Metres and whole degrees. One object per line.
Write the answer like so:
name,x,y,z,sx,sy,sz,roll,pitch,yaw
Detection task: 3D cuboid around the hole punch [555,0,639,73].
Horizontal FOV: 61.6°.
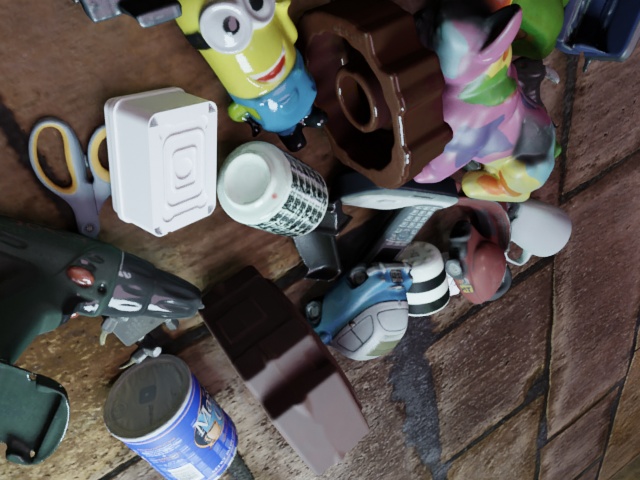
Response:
hole punch,0.332,-0.281,0.652,0.092,0.116,0.142,13,109,0

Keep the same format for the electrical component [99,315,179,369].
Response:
electrical component,-0.191,0.086,0.561,0.078,0.045,0.102,-29,143,-19

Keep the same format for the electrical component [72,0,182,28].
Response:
electrical component,-0.136,-0.185,0.372,0.075,0.119,0.047,-25,131,-15

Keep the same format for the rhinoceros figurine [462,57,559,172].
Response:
rhinoceros figurine,0.233,-0.138,0.666,0.073,0.112,0.190,-26,139,-15

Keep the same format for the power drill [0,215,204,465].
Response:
power drill,-0.204,0.060,0.417,0.232,0.207,0.086,24,119,-19

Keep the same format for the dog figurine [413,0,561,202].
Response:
dog figurine,0.165,-0.142,0.509,0.192,0.108,0.219,13,150,2

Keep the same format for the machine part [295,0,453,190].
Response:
machine part,0.045,-0.136,0.499,0.056,0.180,0.179,-32,133,-18

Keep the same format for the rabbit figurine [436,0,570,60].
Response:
rabbit figurine,0.224,-0.286,0.549,0.159,0.121,0.170,14,92,-21

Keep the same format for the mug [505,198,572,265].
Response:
mug,0.314,-0.018,0.832,0.107,0.081,0.109,22,110,-31

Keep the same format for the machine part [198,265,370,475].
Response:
machine part,-0.041,0.139,0.600,0.087,0.201,0.201,-35,133,-13

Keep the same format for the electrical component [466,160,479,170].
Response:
electrical component,0.165,-0.122,0.661,0.021,0.094,0.063,-46,172,-1

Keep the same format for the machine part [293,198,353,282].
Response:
machine part,-0.001,-0.002,0.629,0.138,0.084,0.039,79,22,-49

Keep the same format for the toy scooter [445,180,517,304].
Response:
toy scooter,0.211,-0.011,0.740,0.135,0.075,0.184,26,71,-36

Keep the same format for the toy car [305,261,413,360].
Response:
toy car,0.061,0.098,0.687,0.109,0.103,0.161,3,144,-43

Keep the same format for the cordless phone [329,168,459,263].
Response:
cordless phone,0.065,-0.022,0.657,0.146,0.089,0.184,3,132,-36

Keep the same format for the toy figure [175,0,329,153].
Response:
toy figure,-0.059,-0.156,0.473,0.082,0.089,0.180,-66,149,-19
